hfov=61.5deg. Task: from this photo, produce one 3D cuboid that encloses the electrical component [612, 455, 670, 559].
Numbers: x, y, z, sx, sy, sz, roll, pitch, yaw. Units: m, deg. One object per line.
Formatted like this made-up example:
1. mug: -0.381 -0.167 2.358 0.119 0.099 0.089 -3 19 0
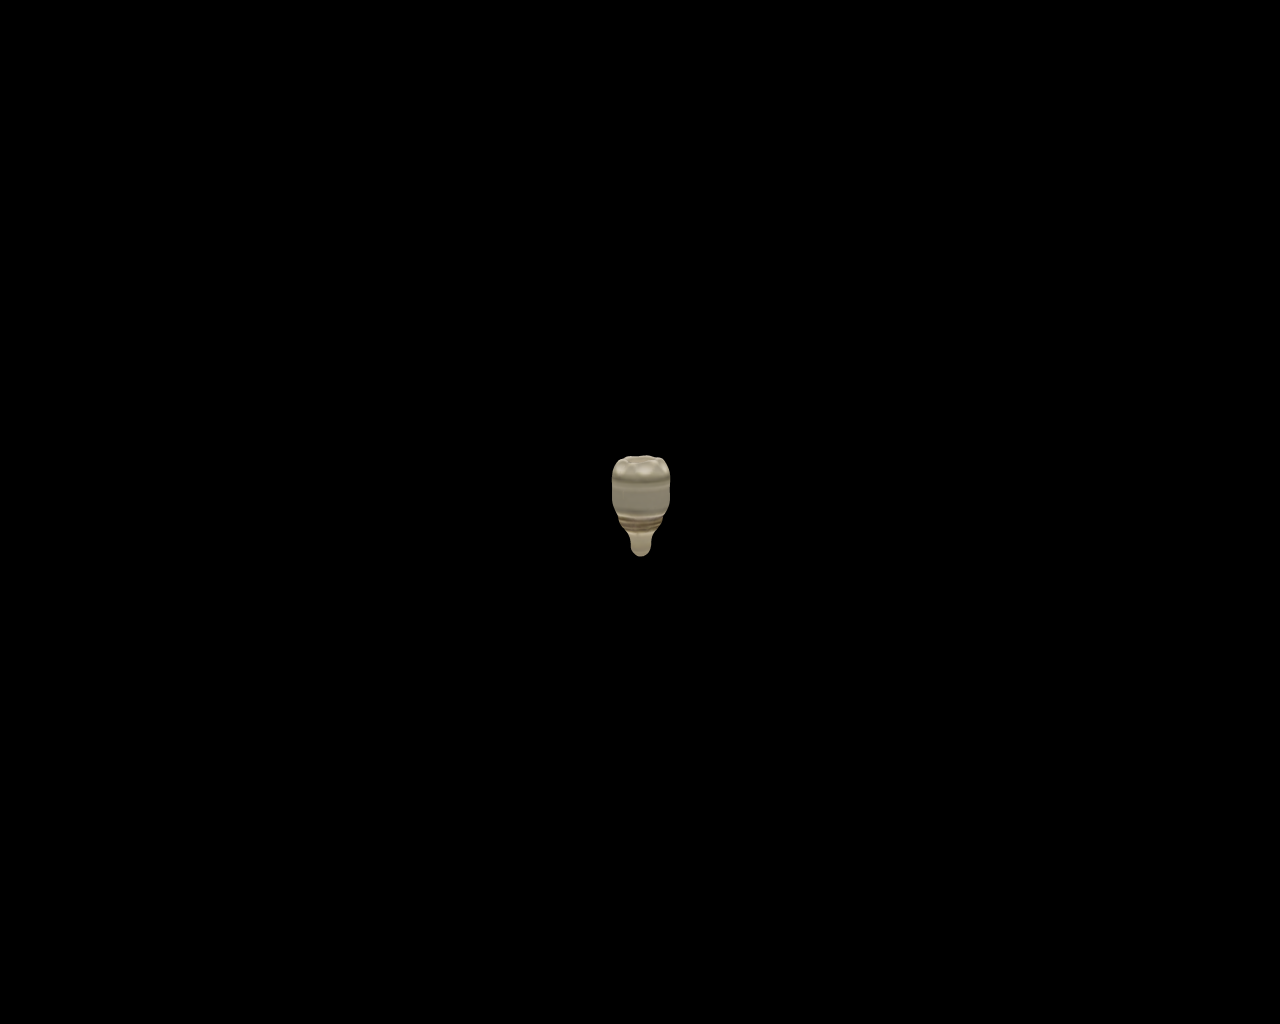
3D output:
1. electrical component: 0.001 -0.003 0.650 0.035 0.061 0.035 0 11 0
